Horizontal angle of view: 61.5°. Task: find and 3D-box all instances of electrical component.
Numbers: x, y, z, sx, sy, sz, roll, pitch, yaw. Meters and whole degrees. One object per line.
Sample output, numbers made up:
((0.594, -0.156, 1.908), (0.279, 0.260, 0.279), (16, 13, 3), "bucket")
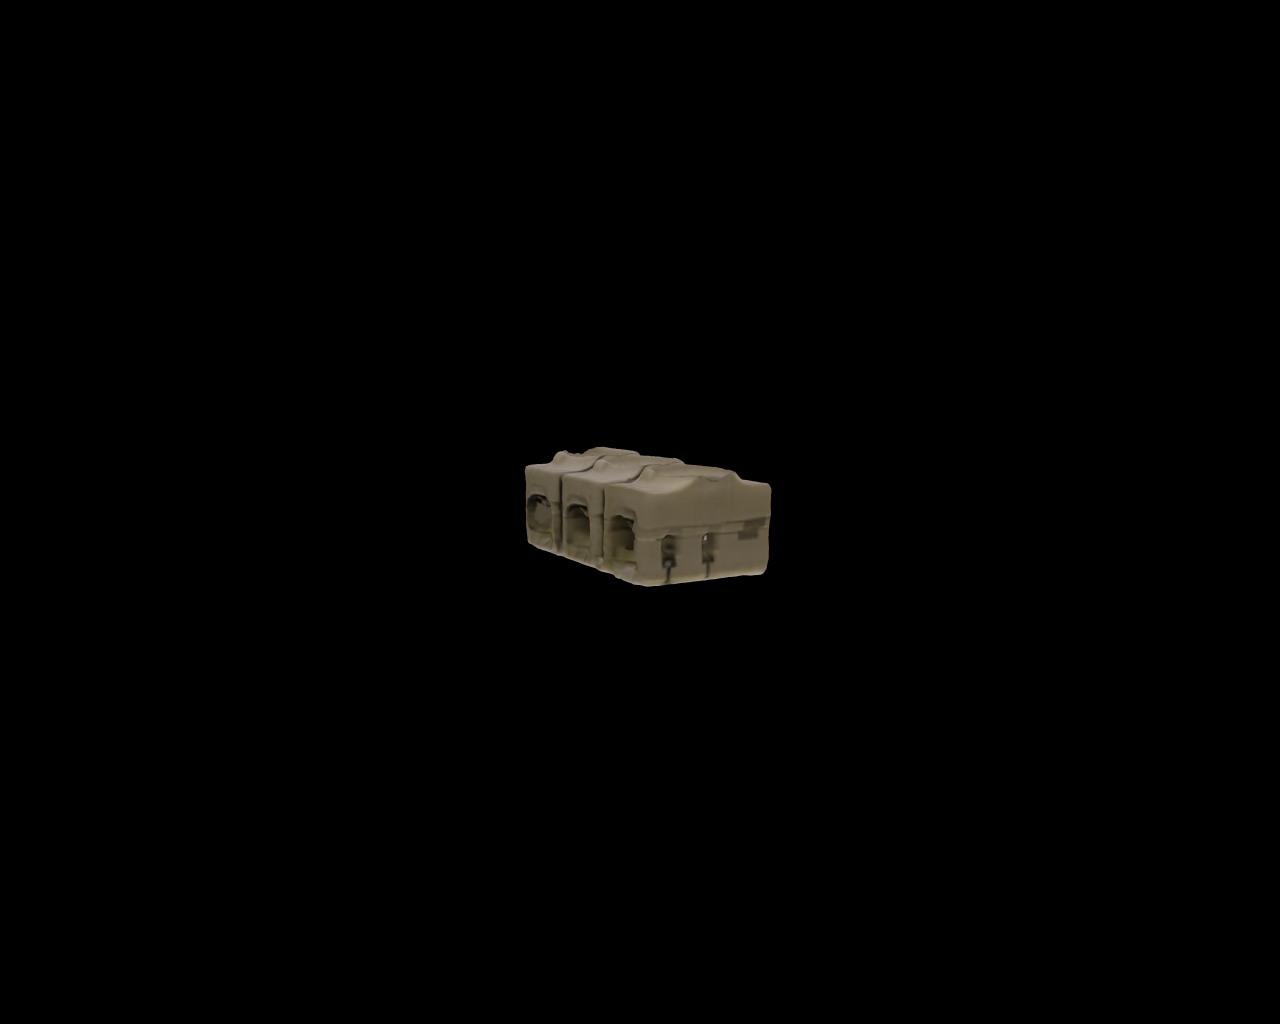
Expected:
((0.001, -0.003, 0.650), (0.090, 0.061, 0.150), (-6, 11, -31), "electrical component")
